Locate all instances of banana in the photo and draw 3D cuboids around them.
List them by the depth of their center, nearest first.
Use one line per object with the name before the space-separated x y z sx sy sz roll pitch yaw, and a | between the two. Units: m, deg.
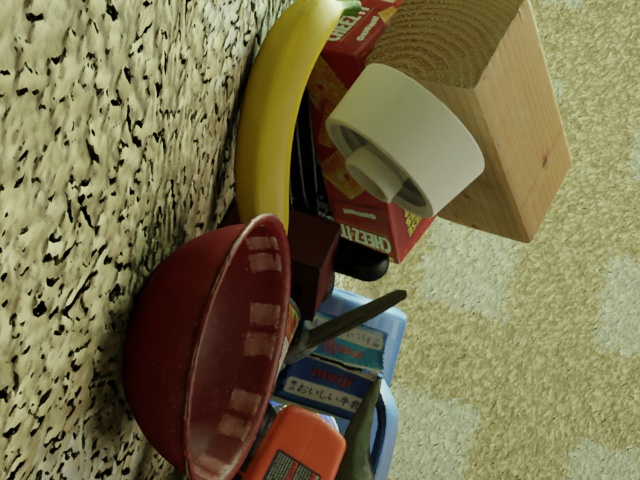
banana | -0.021 -0.083 0.694 0.037 0.069 0.198 5 -107 54

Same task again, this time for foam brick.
foam brick | -0.031 0.012 0.743 0.051 0.078 0.053 -63 166 -45

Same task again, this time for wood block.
wood block | 0.121 -0.095 0.815 0.090 0.090 0.206 -59 147 -18

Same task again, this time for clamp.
clamp | -0.006 0.001 0.838 0.210 0.036 0.165 106 -37 -56

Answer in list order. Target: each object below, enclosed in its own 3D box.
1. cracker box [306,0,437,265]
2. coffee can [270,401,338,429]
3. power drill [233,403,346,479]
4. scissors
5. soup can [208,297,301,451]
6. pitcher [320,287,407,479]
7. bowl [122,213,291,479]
cracker box | 0.063 -0.114 0.874 0.164 0.072 0.213 -49 143 -31
coffee can | -0.041 0.209 0.995 0.140 0.103 0.103 -40 145 -78
power drill | -0.051 0.177 0.758 0.188 0.057 0.184 -43 -162 57
scissors | -0.019 0.065 0.766 0.202 0.016 0.096 -38 -151 22
soup can | -0.060 0.083 0.707 0.068 0.068 0.102 95 13 -55
pitcher | 0.017 0.180 1.161 0.145 0.149 0.243 30 78 -85
bowl | -0.067 0.059 0.601 0.162 0.055 0.162 12 90 -76
